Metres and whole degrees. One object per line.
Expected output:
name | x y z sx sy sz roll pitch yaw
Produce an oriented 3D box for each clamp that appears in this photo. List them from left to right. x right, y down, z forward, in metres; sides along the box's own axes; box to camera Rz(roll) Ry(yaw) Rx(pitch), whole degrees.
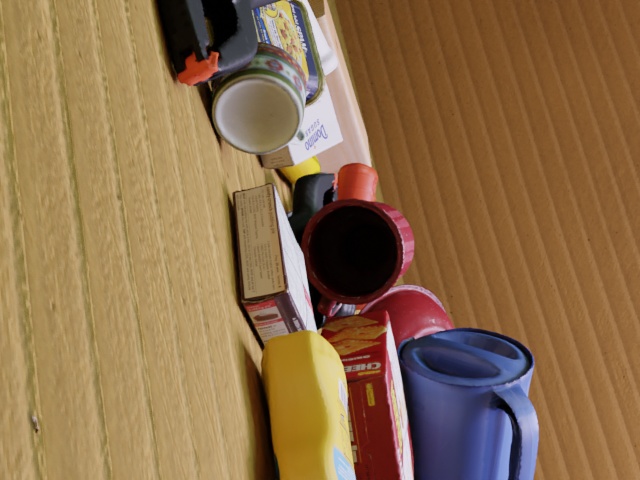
clamp | -0.086 -0.196 0.790 0.164 0.036 0.210 47 33 -30
clamp | -0.007 0.001 1.017 0.171 0.039 0.120 -65 150 -55

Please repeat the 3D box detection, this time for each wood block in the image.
wood block | -0.009 -0.179 1.267 0.091 0.090 0.206 -93 167 -56

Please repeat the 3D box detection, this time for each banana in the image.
banana | -0.029 -0.089 1.151 0.069 0.037 0.197 56 5 1

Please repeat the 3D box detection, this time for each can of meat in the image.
can of meat | -0.049 -0.166 0.916 0.083 0.058 0.102 7 64 -53

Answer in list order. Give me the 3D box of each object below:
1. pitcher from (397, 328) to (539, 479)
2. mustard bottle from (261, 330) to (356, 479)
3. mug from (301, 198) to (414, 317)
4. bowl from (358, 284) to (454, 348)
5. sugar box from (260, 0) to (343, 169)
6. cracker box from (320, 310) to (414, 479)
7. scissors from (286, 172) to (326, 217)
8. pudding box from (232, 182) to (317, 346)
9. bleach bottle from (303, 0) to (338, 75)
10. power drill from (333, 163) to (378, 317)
pitcher | 0.144 0.222 1.067 0.149 0.145 0.243 -50 143 -66
mustard bottle | -0.002 0.159 0.696 0.096 0.058 0.191 75 4 -47
mug | 0.033 0.018 0.960 0.117 0.093 0.081 -64 167 12
bowl | 0.100 0.133 1.172 0.055 0.161 0.162 19 -46 51
sugar box | -0.040 -0.164 1.026 0.093 0.048 0.176 -31 111 -51
cracker box | 0.038 0.166 0.925 0.213 0.072 0.164 -65 146 -79
scissors | -0.019 -0.010 1.092 0.201 0.016 0.096 -56 153 -62
pudding box | -0.035 0.027 0.809 0.090 0.039 0.113 68 8 -47
bleach bottle | -0.064 -0.283 1.086 0.251 0.068 0.103 66 -8 -29
power drill | 0.038 0.024 1.222 0.187 0.057 0.184 74 27 -73
